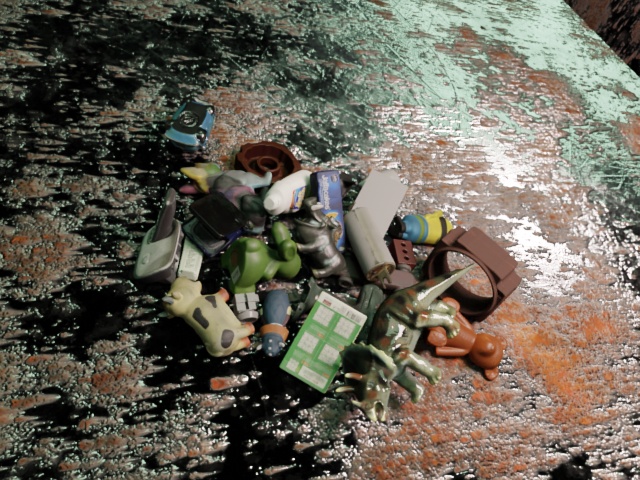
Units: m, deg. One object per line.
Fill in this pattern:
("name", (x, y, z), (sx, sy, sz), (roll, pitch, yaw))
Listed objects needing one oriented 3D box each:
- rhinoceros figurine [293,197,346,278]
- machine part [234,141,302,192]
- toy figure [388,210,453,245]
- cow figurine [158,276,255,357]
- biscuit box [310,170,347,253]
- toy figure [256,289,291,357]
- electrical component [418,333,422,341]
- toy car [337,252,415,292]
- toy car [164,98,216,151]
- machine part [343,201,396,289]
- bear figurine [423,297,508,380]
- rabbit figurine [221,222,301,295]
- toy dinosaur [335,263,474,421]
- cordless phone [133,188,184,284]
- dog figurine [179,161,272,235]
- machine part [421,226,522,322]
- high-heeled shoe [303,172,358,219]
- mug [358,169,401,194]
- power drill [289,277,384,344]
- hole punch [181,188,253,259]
("rhinoceros figurine", (-0.003, -0.004, 1.231), (0.112, 0.073, 0.190), (-23, 98, 0))
("machine part", (-0.140, -0.192, 1.435), (0.179, 0.056, 0.179), (11, 47, -12))
("toy figure", (0.273, -0.025, 1.433), (0.180, 0.082, 0.089), (-2, 71, -32))
("cow figurine", (-0.238, 0.153, 1.084), (0.127, 0.085, 0.195), (-23, 63, -42))
("biscuit box", (0.020, -0.067, 1.298), (0.059, 0.063, 0.202), (-8, 98, -15))
("toy figure", (-0.094, 0.178, 1.131), (0.057, 0.064, 0.154), (39, 40, -39))
("electrical component", (0.177, 0.178, 1.209), (0.119, 0.048, 0.075), (32, 41, -31))
("toy car", (0.129, 0.088, 1.294), (0.202, 0.053, 0.089), (10, 55, -1))
("toy car", (-0.338, -0.290, 1.410), (0.109, 0.102, 0.162), (17, 58, -2))
("machine part", (0.113, 0.009, 1.271), (0.079, 0.079, 0.243), (-6, 54, -25))
("bear figurine", (0.335, 0.228, 1.211), (0.196, 0.132, 0.120), (27, 75, 8))
("rabbit figurine", (-0.114, 0.037, 1.200), (0.170, 0.159, 0.121), (4, 38, -38))
("toy dinosaur", (0.167, 0.183, 1.089), (0.192, 0.131, 0.405), (28, 63, -1))
("cordless phone", (-0.325, -0.006, 1.115), (0.089, 0.184, 0.147), (14, 47, -15))
("dog figurine", (-0.234, -0.110, 1.298), (0.219, 0.108, 0.191), (9, 51, -8))
("machine part", (0.356, 0.083, 1.286), (0.087, 0.201, 0.201), (-32, 68, -36))
("high-heeled shoe", (0.002, -0.092, 1.410), (0.249, 0.145, 0.086), (-43, 112, -17))
("mug", (0.166, -0.136, 1.494), (0.107, 0.080, 0.110), (-19, 65, -20))
("power drill", (0.043, 0.180, 1.166), (0.207, 0.086, 0.232), (20, 55, 2))
("hole punch", (-0.236, -0.034, 1.202), (0.142, 0.092, 0.116), (42, 39, 10))
